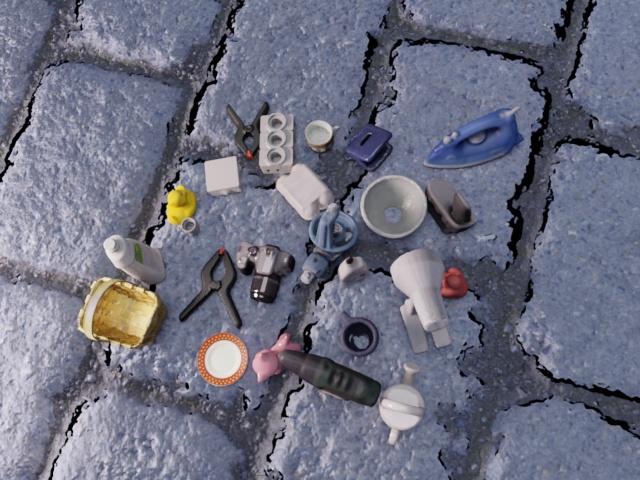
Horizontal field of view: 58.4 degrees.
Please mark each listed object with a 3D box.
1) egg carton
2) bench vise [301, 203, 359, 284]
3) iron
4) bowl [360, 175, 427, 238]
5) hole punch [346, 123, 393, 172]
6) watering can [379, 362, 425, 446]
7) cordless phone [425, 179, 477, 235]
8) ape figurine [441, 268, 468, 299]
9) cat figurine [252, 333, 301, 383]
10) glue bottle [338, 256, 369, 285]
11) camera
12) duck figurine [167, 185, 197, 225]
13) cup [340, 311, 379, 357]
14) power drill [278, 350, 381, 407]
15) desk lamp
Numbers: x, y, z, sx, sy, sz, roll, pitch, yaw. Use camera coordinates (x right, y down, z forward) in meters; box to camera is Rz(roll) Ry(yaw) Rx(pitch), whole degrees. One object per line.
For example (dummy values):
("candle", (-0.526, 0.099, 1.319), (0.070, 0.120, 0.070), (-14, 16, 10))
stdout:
("egg carton", (-0.037, -0.127, 1.499), (0.107, 0.069, 0.150), (-41, 73, -6))
("bench vise", (0.024, 0.007, 1.373), (0.121, 0.220, 0.207), (10, 75, 10))
("iron", (0.388, -0.264, 1.454), (0.258, 0.141, 0.118), (-22, 72, 0))
("bowl", (0.187, -0.077, 1.456), (0.167, 0.075, 0.167), (-2, 73, 6))
("hole punch", (0.127, -0.249, 1.505), (0.101, 0.091, 0.109), (37, 81, 15))
("watering can", (0.180, 0.361, 1.264), (0.101, 0.194, 0.173), (-7, 73, 5))
("cordless phone", (0.321, -0.100, 1.390), (0.094, 0.185, 0.147), (-34, 73, -4))
("ape figurine", (0.321, 0.105, 1.378), (0.076, 0.092, 0.078), (42, 82, 16))
("cat figurine", (-0.111, 0.277, 1.362), (0.067, 0.118, 0.128), (39, 81, 16))
("glue bottle", (0.077, 0.065, 1.375), (0.078, 0.173, 0.037), (-19, 72, 1))
("camera", (-0.147, 0.082, 1.433), (0.143, 0.101, 0.137), (11, 75, 10))
("duck figurine", (-0.377, -0.096, 1.520), (0.077, 0.086, 0.104), (16, 76, 11))
("cup", (0.088, 0.226, 1.367), (0.092, 0.095, 0.117), (-35, 73, -4))
("power drill", (0.026, 0.311, 1.289), (0.229, 0.208, 0.076), (19, 76, 12))
("desk lamp", (0.241, 0.141, 1.312), (0.118, 0.214, 0.203), (-16, 72, 2))
